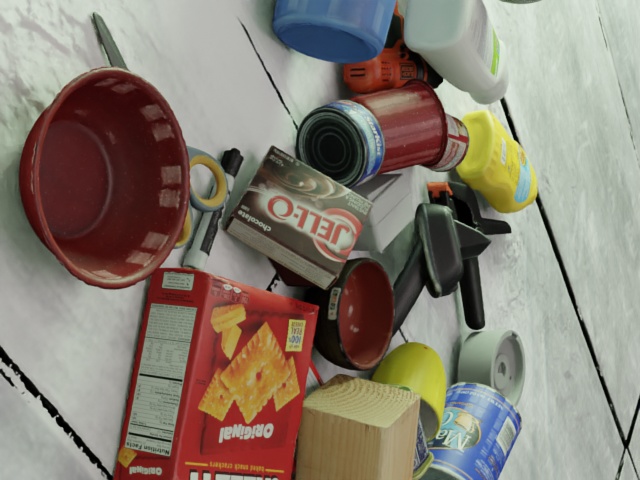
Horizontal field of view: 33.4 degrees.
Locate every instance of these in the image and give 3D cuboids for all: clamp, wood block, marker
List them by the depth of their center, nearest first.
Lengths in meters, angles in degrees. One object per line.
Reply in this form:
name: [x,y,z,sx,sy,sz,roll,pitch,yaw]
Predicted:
marker: [-0.092,-0.028,0.935,0.020,0.020,0.121,45,55,-47]
wood block: [0.031,0.246,1.023,0.090,0.091,0.206,-27,125,-60]
clamp: [0.181,0.005,1.328,0.209,0.036,0.164,46,52,-48]

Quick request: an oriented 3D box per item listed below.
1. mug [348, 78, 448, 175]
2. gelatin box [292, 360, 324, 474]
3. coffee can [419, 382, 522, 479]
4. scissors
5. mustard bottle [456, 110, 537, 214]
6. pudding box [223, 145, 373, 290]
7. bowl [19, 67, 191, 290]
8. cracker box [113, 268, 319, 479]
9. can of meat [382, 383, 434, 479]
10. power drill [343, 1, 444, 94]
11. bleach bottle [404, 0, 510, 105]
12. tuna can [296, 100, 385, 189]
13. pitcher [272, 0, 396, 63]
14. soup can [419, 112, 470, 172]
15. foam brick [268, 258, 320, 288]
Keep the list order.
mug: [0.067,-0.109,1.096,0.081,0.117,0.093,-15,83,-25]
gelatin box: [-0.025,0.169,1.032,0.089,0.030,0.073,-59,138,-36]
coffee can: [0.166,0.252,1.256,0.140,0.103,0.103,-53,132,-41]
scissors: [-0.126,-0.093,0.877,0.096,0.016,0.202,-23,109,-41]
mustard bottle: [0.238,-0.088,1.391,0.191,0.058,0.096,33,56,-52]
pudding box: [-0.019,-0.020,0.974,0.113,0.039,0.090,29,56,-3]
bowl: [-0.168,-0.045,0.789,0.161,0.055,0.162,-3,93,-56]
cracker box: [-0.084,0.143,0.906,0.164,0.072,0.213,23,73,-54]
can of meat: [0.057,0.195,1.093,0.057,0.102,0.084,-39,120,-49]
power drill: [0.084,-0.249,1.158,0.184,0.057,0.188,-15,102,-58]
bleach bottle: [0.166,-0.208,1.194,0.250,0.068,0.102,34,62,-62]
tuna can: [0.019,-0.091,1.039,0.033,0.086,0.086,-27,113,-51]
pitcher: [0.020,-0.302,1.014,0.145,0.149,0.243,36,64,-67]
soup can: [0.116,-0.117,1.199,0.102,0.069,0.068,10,82,-55]
foam brick: [-0.007,0.001,1.034,0.051,0.053,0.078,59,45,-38]
